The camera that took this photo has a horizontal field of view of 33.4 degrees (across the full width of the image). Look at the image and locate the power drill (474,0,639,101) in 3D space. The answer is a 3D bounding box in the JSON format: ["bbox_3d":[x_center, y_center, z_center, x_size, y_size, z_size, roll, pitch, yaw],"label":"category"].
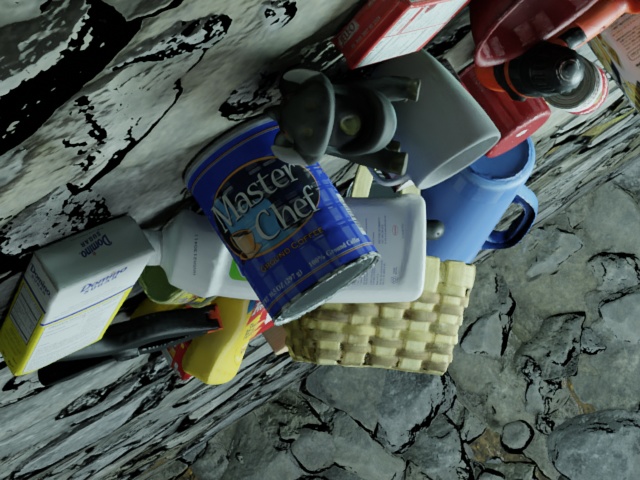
[{"bbox_3d":[0.243,-0.193,0.968,0.187,0.057,0.184,-32,-164,-5],"label":"power drill"}]

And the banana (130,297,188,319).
[{"bbox_3d":[-0.154,0.056,1.125,0.198,0.037,0.069,-40,-168,43],"label":"banana"}]

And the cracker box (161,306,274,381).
[{"bbox_3d":[-0.090,0.081,1.311,0.213,0.072,0.164,-30,170,-20],"label":"cracker box"}]

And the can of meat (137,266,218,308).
[{"bbox_3d":[-0.114,0.020,1.014,0.102,0.057,0.083,-36,167,13],"label":"can of meat"}]

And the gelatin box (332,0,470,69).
[{"bbox_3d":[0.061,-0.164,0.776,0.089,0.030,0.073,-23,167,-45],"label":"gelatin box"}]

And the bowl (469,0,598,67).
[{"bbox_3d":[0.174,-0.207,0.839,0.162,0.055,0.162,-32,170,-7],"label":"bowl"}]

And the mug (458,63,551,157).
[{"bbox_3d":[0.181,-0.135,1.109,0.093,0.081,0.117,-30,169,-16],"label":"mug"}]

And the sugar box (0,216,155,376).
[{"bbox_3d":[-0.210,0.049,0.897,0.093,0.048,0.176,-25,163,-37],"label":"sugar box"}]

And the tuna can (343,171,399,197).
[{"bbox_3d":[0.065,-0.034,1.215,0.086,0.086,0.034,-28,169,-24],"label":"tuna can"}]

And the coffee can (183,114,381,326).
[{"bbox_3d":[-0.031,-0.017,0.860,0.102,0.140,0.103,-32,169,-7],"label":"coffee can"}]

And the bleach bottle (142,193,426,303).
[{"bbox_3d":[-0.034,0.003,0.942,0.250,0.102,0.068,3,173,-14],"label":"bleach bottle"}]

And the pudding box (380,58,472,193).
[{"bbox_3d":[0.092,-0.104,0.968,0.113,0.090,0.039,-27,168,-27],"label":"pudding box"}]

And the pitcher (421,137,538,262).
[{"bbox_3d":[0.185,-0.058,1.322,0.149,0.145,0.243,-27,165,-21],"label":"pitcher"}]

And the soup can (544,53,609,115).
[{"bbox_3d":[0.304,-0.187,1.278,0.069,0.068,0.102,-37,168,21],"label":"soup can"}]

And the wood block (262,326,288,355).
[{"bbox_3d":[0.009,0.060,1.460,0.206,0.091,0.090,-37,169,16],"label":"wood block"}]

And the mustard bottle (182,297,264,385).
[{"bbox_3d":[-0.082,0.058,1.144,0.192,0.058,0.096,-65,169,11],"label":"mustard bottle"}]

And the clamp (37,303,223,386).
[{"bbox_3d":[-0.203,0.101,1.061,0.210,0.036,0.164,-16,167,0],"label":"clamp"}]

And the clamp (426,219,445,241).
[{"bbox_3d":[0.049,-0.022,1.273,0.171,0.120,0.039,-9,115,-23],"label":"clamp"}]
